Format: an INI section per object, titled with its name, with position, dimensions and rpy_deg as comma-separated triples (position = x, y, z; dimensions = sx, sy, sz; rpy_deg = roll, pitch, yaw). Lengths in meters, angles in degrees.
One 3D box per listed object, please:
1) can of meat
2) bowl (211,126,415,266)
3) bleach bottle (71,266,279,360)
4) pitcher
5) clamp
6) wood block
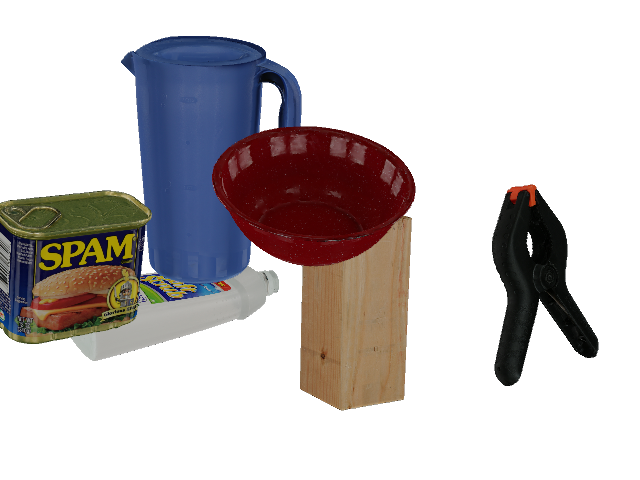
[can of meat]
position = -0.171, 0.018, 0.732
dimensions = 0.101, 0.084, 0.058
rpy_deg = -9, 29, -37
[bowl]
position = -0.007, -0.028, 0.858
dimensions = 0.162, 0.055, 0.162
rpy_deg = 3, 36, -2
[bleach bottle]
position = -0.166, 0.069, 1.244
dimensions = 0.250, 0.068, 0.103
rpy_deg = -12, 33, -32
[pitcher]
position = -0.114, -0.082, 1.096
dimensions = 0.144, 0.243, 0.149
rpy_deg = -11, 26, -29
[clamp]
position = 0.181, 0.041, 0.928
dimensions = 0.120, 0.171, 0.039
rpy_deg = -23, 7, -40
[wood block]
position = 0.037, 0.072, 1.190
dimensions = 0.090, 0.206, 0.091
rpy_deg = -4, 12, -32
